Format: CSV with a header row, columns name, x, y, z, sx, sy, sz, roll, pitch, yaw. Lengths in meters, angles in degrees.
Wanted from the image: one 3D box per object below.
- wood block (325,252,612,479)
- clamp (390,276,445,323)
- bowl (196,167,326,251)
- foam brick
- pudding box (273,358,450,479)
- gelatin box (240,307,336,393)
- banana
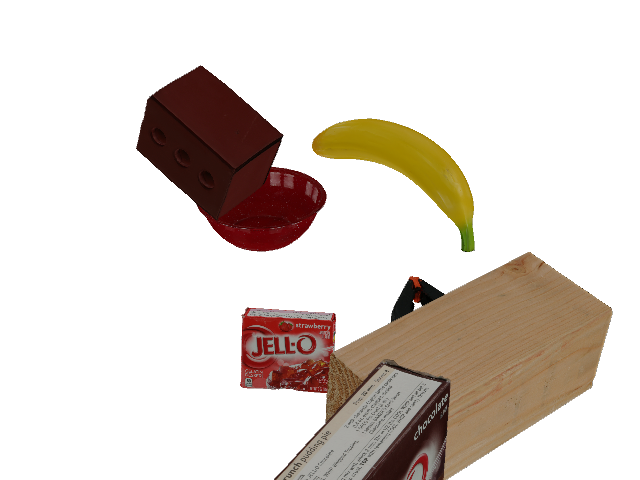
name,x,y,z,sx,sy,sz,roll,pitch,yaw
wood block,0.112,0.100,0.810,0.205,0.090,0.091,-24,44,-31
clamp,0.132,0.108,1.161,0.120,0.171,0.039,3,-45,-6
bowl,-0.074,-0.032,1.330,0.162,0.055,0.162,0,31,0
foam brick,-0.073,-0.064,0.696,0.051,0.078,0.053,-39,-16,-37
pudding box,0.015,0.118,0.457,0.039,0.090,0.113,17,35,25
gelatin box,-0.031,0.105,1.017,0.089,0.073,0.030,3,13,5
banana,0.065,-0.066,0.921,0.037,0.070,0.198,1,28,-48
